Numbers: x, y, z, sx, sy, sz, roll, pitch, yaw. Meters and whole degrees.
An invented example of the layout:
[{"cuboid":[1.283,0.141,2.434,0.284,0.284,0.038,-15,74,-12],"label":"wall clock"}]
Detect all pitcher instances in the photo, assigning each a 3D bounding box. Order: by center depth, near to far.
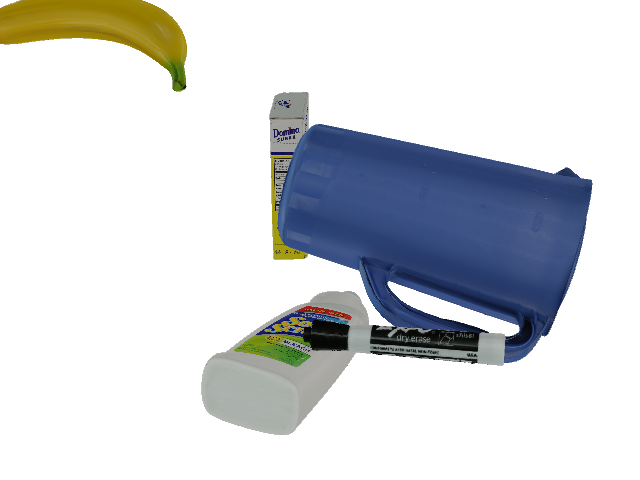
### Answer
[{"cuboid":[0.090,-0.007,0.878,0.243,0.145,0.149,16,18,9],"label":"pitcher"}]

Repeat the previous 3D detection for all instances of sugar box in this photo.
[{"cuboid":[-0.035,-0.075,1.240,0.048,0.176,0.093,-2,25,3],"label":"sugar box"}]

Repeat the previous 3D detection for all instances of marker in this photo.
[{"cuboid":[0.049,0.061,0.640,0.121,0.020,0.020,3,1,11],"label":"marker"}]

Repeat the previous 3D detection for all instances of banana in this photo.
[{"cuboid":[-0.184,-0.171,0.859,0.198,0.069,0.037,15,-39,18],"label":"banana"}]

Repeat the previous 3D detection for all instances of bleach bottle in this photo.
[{"cuboid":[-0.020,0.106,1.077,0.103,0.068,0.250,14,23,17],"label":"bleach bottle"}]
